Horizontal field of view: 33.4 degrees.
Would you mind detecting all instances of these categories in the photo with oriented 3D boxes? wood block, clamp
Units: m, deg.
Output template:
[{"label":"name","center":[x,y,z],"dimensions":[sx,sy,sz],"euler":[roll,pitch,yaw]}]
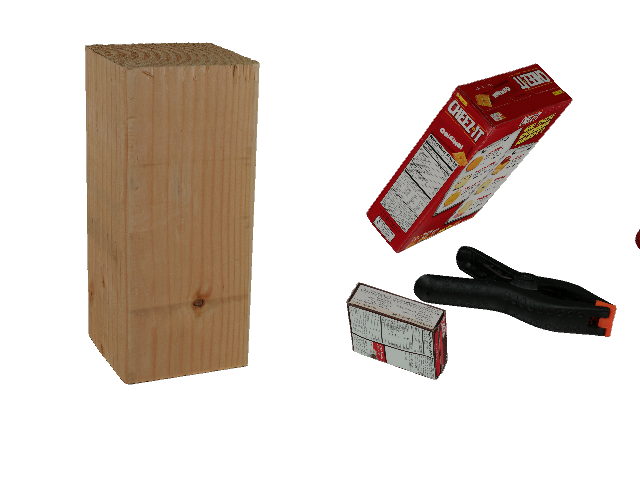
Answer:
[{"label":"wood block","center":[-0.101,-0.021,0.708],"dimensions":[0.090,0.206,0.090],"euler":[-6,21,-27]},{"label":"clamp","center":[0.179,0.045,0.959],"dimensions":[0.171,0.039,0.120],"euler":[15,27,15]}]

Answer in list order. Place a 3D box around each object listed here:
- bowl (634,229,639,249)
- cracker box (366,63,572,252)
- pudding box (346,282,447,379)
[{"label":"bowl","center":[0.410,0.025,1.111],"dimensions":[0.162,0.055,0.162],"euler":[-3,22,1]},{"label":"cracker box","center":[0.166,-0.095,1.224],"dimensions":[0.163,0.072,0.214],"euler":[-23,-24,-44]},{"label":"pudding box","center":[0.088,0.104,1.224],"dimensions":[0.114,0.090,0.039],"euler":[16,48,23]}]
